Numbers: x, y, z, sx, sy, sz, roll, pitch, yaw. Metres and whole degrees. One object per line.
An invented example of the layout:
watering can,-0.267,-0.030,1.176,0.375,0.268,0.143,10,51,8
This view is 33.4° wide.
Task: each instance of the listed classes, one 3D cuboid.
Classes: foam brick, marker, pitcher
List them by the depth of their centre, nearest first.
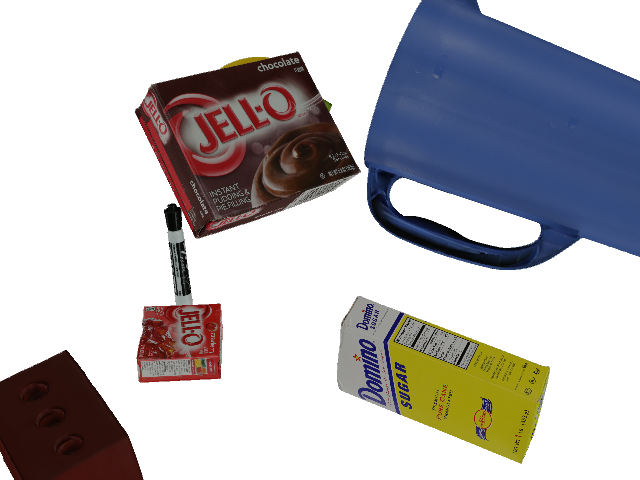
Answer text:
foam brick,-0.129,0.105,0.535,0.052,0.051,0.078,-26,42,-23
pitcher,0.156,-0.062,0.750,0.243,0.149,0.144,23,47,9
marker,-0.157,0.017,1.178,0.020,0.121,0.020,-4,23,1

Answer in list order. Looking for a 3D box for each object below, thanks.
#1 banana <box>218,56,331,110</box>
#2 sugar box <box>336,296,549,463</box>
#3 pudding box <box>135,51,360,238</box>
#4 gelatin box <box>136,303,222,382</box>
banana,-0.057,-0.138,0.969,0.070,0.037,0.197,36,26,19
sugar box,0.101,0.119,0.913,0.176,0.093,0.048,18,47,16
pudding box,-0.044,-0.060,0.651,0.113,0.090,0.039,-20,-11,-37
gelatin box,-0.126,0.091,0.971,0.073,0.030,0.089,-2,29,-2
